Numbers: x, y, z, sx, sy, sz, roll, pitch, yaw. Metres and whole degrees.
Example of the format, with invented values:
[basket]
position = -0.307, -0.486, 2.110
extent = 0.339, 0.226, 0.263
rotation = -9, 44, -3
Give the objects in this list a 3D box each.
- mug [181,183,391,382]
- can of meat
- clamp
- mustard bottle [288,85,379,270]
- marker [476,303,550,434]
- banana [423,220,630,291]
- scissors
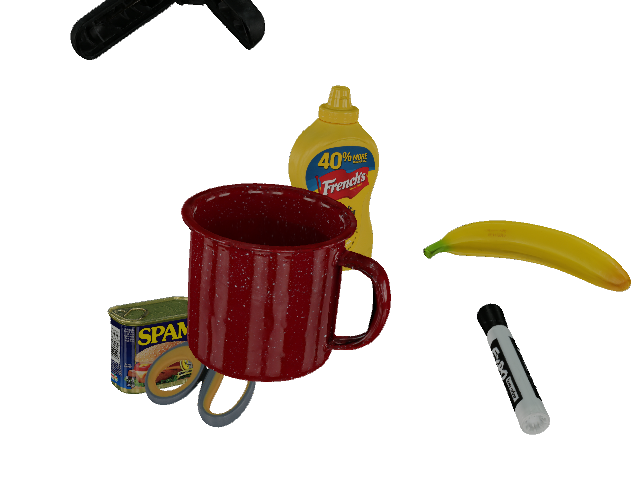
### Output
[mug]
position = -0.019, 0.025, 0.573
extent = 0.117, 0.081, 0.093
rotation = 12, 24, 15
[can of meat]
position = -0.178, 0.113, 1.158
extent = 0.101, 0.084, 0.058
rotation = -8, 18, -36
[clamp]
position = -0.077, -0.169, 0.692
extent = 0.120, 0.171, 0.039
rotation = 8, -43, 12
[mustard bottle]
position = 0.013, -0.064, 1.105
extent = 0.096, 0.192, 0.058
rotation = -4, 21, -24
[marker]
position = 0.127, 0.082, 0.712
extent = 0.020, 0.020, 0.121
rotation = 0, 32, -8
[banana]
position = 0.204, 0.013, 1.038
extent = 0.198, 0.037, 0.069
rotation = 8, 47, 22
[scissors]
position = -0.084, 0.069, 0.869
extent = 0.096, 0.016, 0.201
rotation = -2, 42, 7
